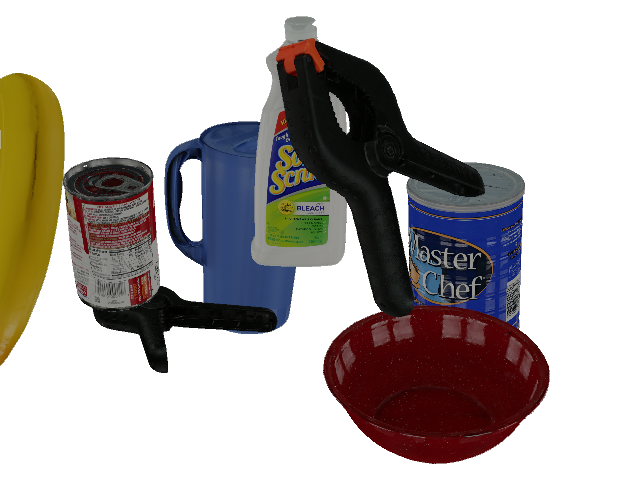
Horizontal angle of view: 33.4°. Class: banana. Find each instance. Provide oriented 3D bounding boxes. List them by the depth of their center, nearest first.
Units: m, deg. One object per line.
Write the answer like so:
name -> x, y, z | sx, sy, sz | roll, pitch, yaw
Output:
banana -> -0.174, -0.025, 0.619 | 0.037, 0.198, 0.070 | 14, -33, -32

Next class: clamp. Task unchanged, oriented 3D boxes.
clamp -> 0.028, -0.040, 0.631 | 0.039, 0.120, 0.171 | -16, -49, 46
clamp -> -0.173, 0.080, 1.101 | 0.210, 0.036, 0.164 | 14, 20, 31

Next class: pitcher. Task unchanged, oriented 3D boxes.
pitcher -> -0.094, -0.014, 1.285 | 0.149, 0.243, 0.144 | 19, 27, 28

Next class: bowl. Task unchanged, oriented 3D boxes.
bowl -> 0.083, 0.112, 0.777 | 0.162, 0.055, 0.162 | -1, 29, 0

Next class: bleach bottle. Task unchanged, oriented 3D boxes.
bleach bottle -> -0.024, -0.098, 1.070 | 0.102, 0.251, 0.068 | 1, 27, 5

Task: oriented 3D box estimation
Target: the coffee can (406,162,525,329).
coffee can -> 0.130, 0.013, 0.959 | 0.103, 0.140, 0.103 | -3, 25, 1

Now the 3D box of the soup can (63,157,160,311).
soup can -> -0.161, -0.004, 0.831 | 0.068, 0.102, 0.068 | 0, 30, 0
